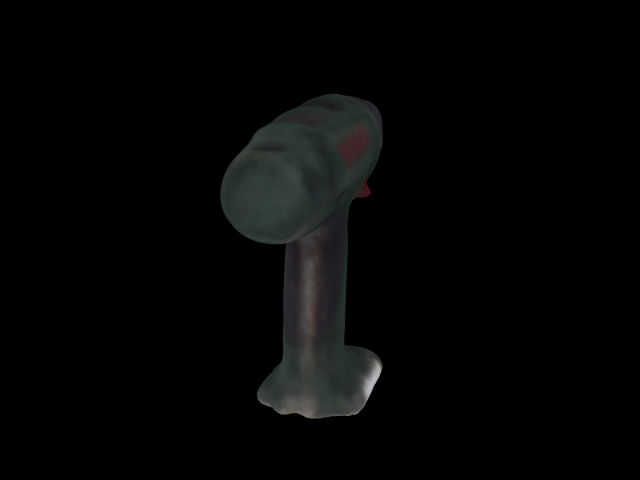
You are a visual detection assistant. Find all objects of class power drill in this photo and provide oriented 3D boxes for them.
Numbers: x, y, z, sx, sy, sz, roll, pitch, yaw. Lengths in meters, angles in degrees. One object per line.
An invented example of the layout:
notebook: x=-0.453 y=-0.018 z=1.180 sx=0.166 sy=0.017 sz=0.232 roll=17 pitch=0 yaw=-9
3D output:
power drill: x=0.004 y=0.001 z=0.400 sx=0.075 sy=0.208 sz=0.230 roll=3 pitch=10 yaw=16
